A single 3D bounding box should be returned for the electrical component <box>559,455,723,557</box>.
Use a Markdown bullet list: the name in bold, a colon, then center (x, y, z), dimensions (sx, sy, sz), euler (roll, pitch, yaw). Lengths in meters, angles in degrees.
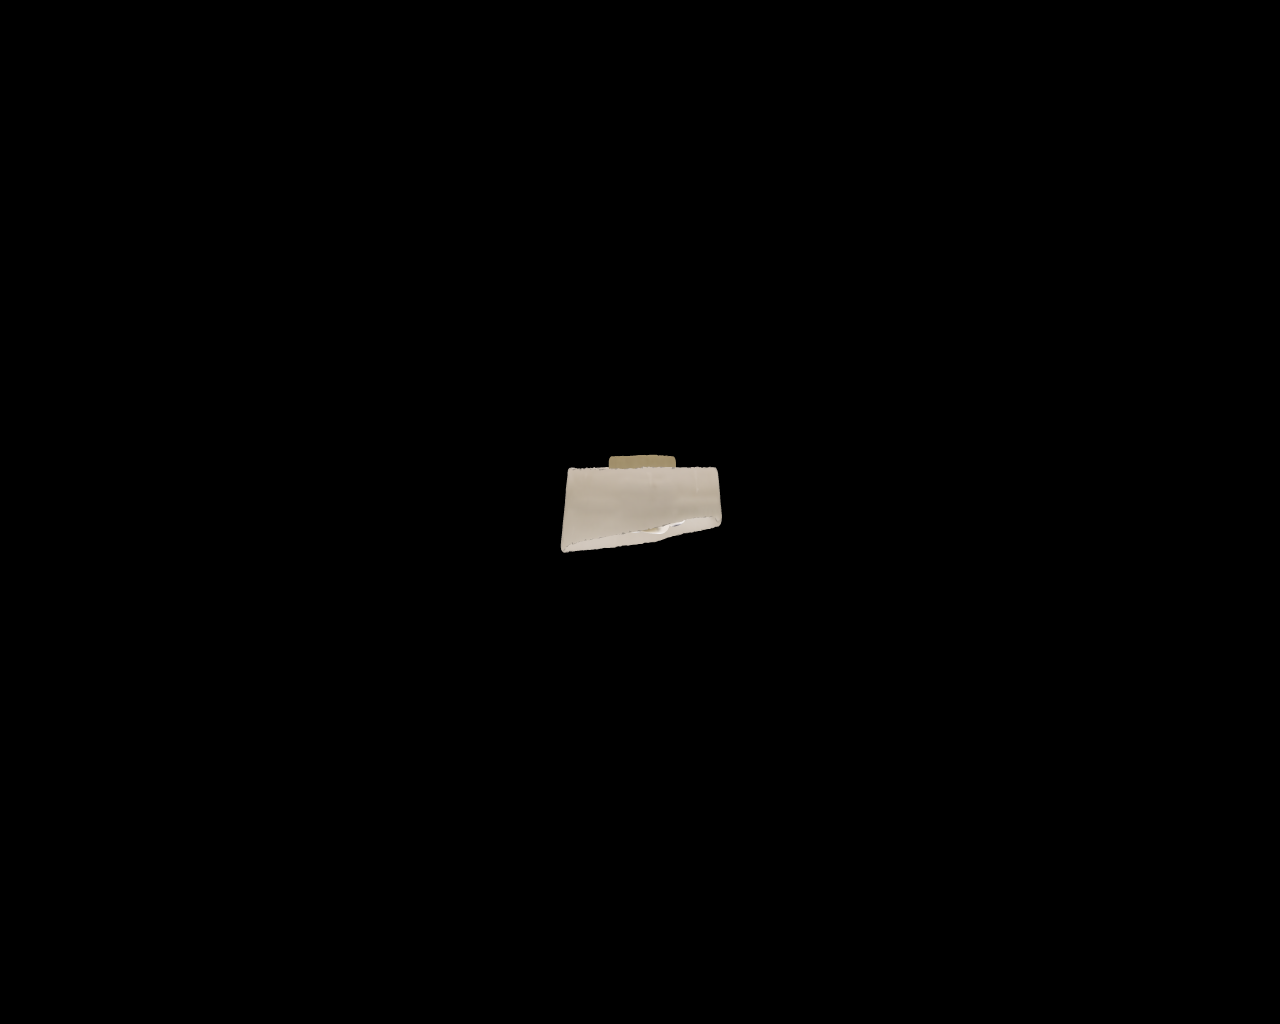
- **electrical component**: center (0.001, -0.003, 0.650), dimensions (0.099, 0.064, 0.099), euler (0, 2, 0)
